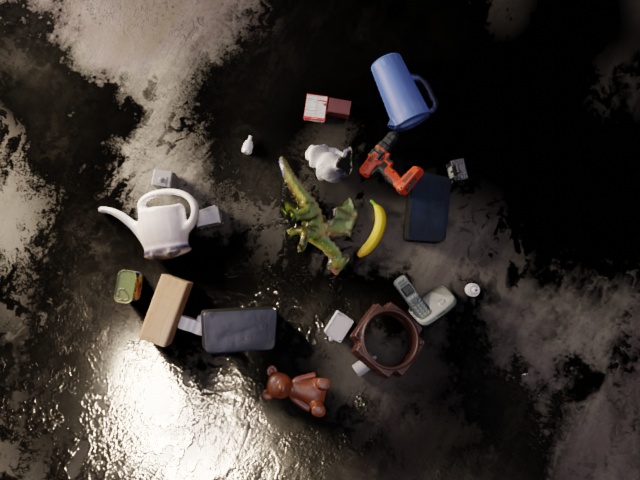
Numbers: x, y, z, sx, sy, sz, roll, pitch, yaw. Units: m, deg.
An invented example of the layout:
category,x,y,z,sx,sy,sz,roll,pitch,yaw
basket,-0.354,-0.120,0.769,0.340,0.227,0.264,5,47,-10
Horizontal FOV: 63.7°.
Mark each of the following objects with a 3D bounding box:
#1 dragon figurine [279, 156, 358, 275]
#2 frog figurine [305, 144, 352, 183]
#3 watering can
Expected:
category,x,y,z,sx,sy,sz,roll,pitch,yaw
dragon figurine,0.005,-0.085,1.691,0.243,0.121,0.412,-7,85,-20
frog figurine,0.021,-0.253,1.703,0.159,0.120,0.140,7,59,32
watering can,-0.543,-0.043,1.657,0.347,0.104,0.225,-9,87,12
